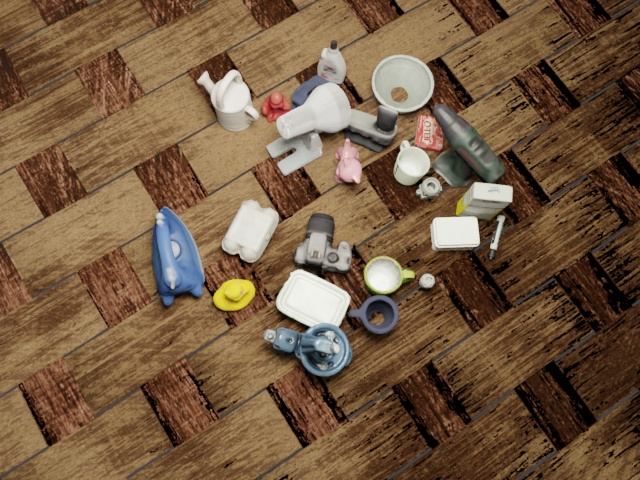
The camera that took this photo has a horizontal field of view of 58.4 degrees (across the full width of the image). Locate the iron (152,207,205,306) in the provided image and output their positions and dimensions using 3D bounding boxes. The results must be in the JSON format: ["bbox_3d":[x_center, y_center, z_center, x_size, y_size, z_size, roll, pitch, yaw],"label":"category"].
[{"bbox_3d":[-0.366,0.020,1.388,0.118,0.141,0.258,-16,77,-5],"label":"iron"}]

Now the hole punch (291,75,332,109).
[{"bbox_3d":[-0.016,-0.381,1.520,0.101,0.091,0.109,43,79,9],"label":"hole punch"}]

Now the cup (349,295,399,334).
[{"bbox_3d":[0.126,0.184,1.383,0.117,0.095,0.092,1,76,-1],"label":"cup"}]

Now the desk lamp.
[{"bbox_3d":[-0.030,-0.278,1.432,0.203,0.213,0.118,-32,79,-8],"label":"desk lamp"}]

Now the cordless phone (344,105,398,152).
[{"bbox_3d":[0.131,-0.311,1.458,0.147,0.185,0.094,18,76,3],"label":"cordless phone"}]

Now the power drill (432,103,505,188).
[{"bbox_3d":[0.349,-0.217,1.428,0.076,0.208,0.229,-44,81,-10],"label":"power drill"}]

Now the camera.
[{"bbox_3d":[0.013,0.005,1.421,0.143,0.101,0.137,9,76,1],"label":"camera"}]

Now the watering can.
[{"bbox_3d":[-0.234,-0.364,1.458,0.173,0.194,0.101,12,76,2],"label":"watering can"}]

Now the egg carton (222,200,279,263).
[{"bbox_3d":[-0.173,-0.022,1.440,0.107,0.069,0.150,24,77,5],"label":"egg carton"}]

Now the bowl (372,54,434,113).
[{"bbox_3d":[0.218,-0.407,1.540,0.167,0.075,0.167,0,76,-1],"label":"bowl"}]

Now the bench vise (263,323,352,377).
[{"bbox_3d":[-0.026,0.251,1.299,0.207,0.220,0.121,-4,76,-2],"label":"bench vise"}]

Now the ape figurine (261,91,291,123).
[{"bbox_3d":[-0.116,-0.361,1.513,0.078,0.092,0.076,13,76,2],"label":"ape figurine"}]

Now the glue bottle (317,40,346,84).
[{"bbox_3d":[0.032,-0.473,1.502,0.078,0.173,0.037,16,76,3],"label":"glue bottle"}]

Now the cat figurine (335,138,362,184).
[{"bbox_3d":[0.073,-0.196,1.463,0.067,0.118,0.128,-2,76,-1],"label":"cat figurine"}]

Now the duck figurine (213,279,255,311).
[{"bbox_3d":[-0.212,0.130,1.393,0.104,0.086,0.077,-22,77,-6],"label":"duck figurine"}]
